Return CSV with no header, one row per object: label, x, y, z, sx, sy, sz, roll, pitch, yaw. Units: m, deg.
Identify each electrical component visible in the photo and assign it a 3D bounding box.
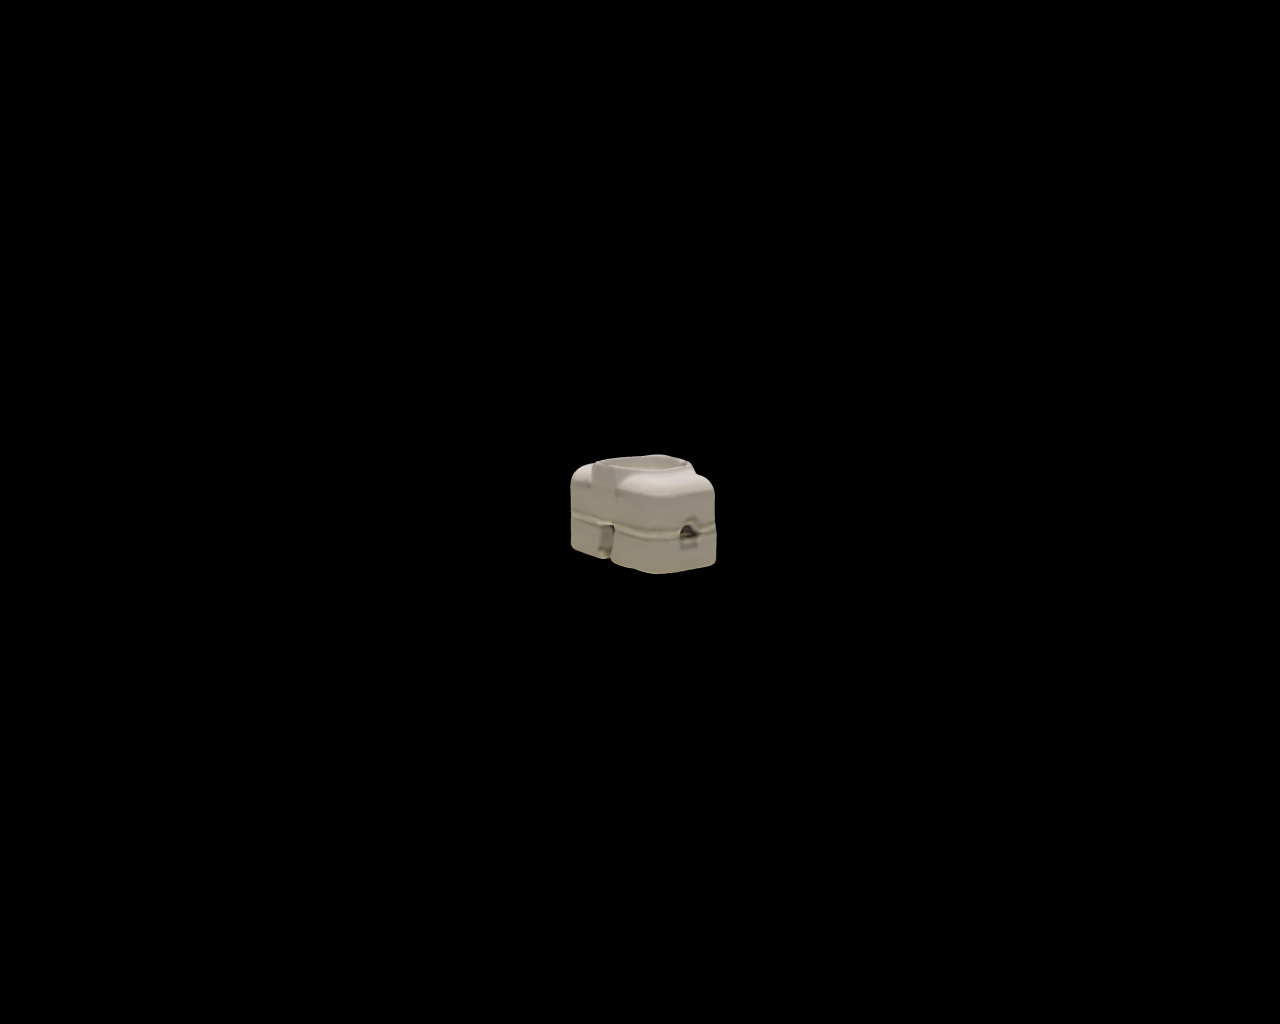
electrical component,0.001,-0.003,0.650,0.054,0.059,0.095,-8,14,-35
